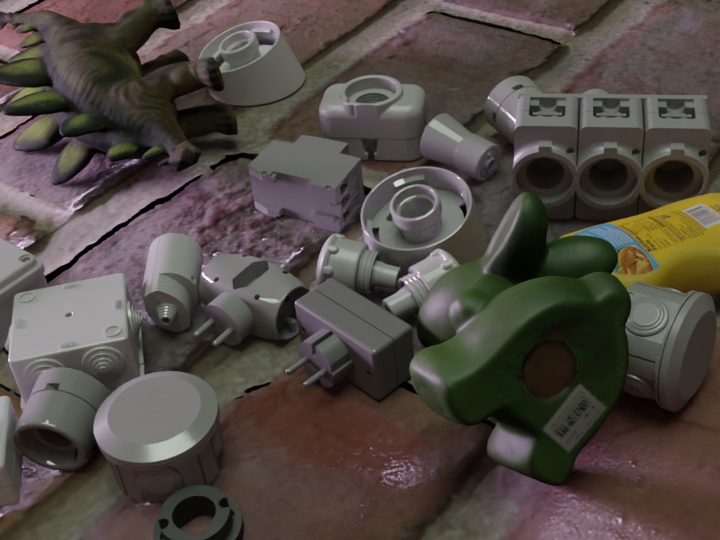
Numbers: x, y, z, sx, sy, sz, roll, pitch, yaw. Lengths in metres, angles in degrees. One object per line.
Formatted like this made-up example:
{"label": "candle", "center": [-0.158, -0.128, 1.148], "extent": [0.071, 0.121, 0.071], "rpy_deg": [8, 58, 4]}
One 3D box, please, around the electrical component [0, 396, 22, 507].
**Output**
{"label": "electrical component", "center": [-0.254, 0.108, 0.701], "extent": [0.047, 0.076, 0.065], "rpy_deg": [-11, 39, -6]}

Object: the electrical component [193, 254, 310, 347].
{"label": "electrical component", "center": [-0.090, 0.030, 0.803], "extent": [0.077, 0.043, 0.079], "rpy_deg": [21, 47, 30]}

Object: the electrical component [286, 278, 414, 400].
{"label": "electrical component", "center": [-0.017, 0.057, 0.755], "extent": [0.076, 0.047, 0.083], "rpy_deg": [-34, 46, -30]}

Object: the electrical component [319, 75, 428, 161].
{"label": "electrical component", "center": [0.013, -0.139, 0.987], "extent": [0.095, 0.059, 0.053], "rpy_deg": [2, 39, 11]}

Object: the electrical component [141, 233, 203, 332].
{"label": "electrical component", "center": [-0.146, 0.013, 0.832], "extent": [0.043, 0.043, 0.081], "rpy_deg": [-5, 39, 1]}

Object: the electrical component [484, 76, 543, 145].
{"label": "electrical component", "center": [0.148, -0.140, 0.975], "extent": [0.055, 0.055, 0.047], "rpy_deg": [-19, 44, -15]}

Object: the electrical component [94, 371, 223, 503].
{"label": "electrical component", "center": [-0.129, 0.109, 0.703], "extent": [0.080, 0.051, 0.080], "rpy_deg": [-4, 39, 3]}

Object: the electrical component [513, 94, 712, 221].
{"label": "electrical component", "center": [0.202, -0.089, 0.873], "extent": [0.150, 0.089, 0.061], "rpy_deg": [2, 39, 11]}

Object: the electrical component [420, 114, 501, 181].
{"label": "electrical component", "center": [0.091, -0.106, 0.951], "extent": [0.065, 0.044, 0.044], "rpy_deg": [33, 52, 32]}

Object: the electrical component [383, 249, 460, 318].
{"label": "electrical component", "center": [0.047, 0.016, 0.801], "extent": [0.062, 0.048, 0.048], "rpy_deg": [-27, 43, -14]}

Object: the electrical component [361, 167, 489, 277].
{"label": "electrical component", "center": [0.051, -0.034, 0.867], "extent": [0.099, 0.064, 0.099], "rpy_deg": [-9, 49, 10]}

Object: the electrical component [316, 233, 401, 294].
{"label": "electrical component", "center": [0.000, 0.000, 0.828], "extent": [0.062, 0.048, 0.048], "rpy_deg": [13, 42, 12]}

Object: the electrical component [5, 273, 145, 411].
{"label": "electrical component", "center": [-0.207, 0.050, 0.786], "extent": [0.100, 0.048, 0.099], "rpy_deg": [-12, 36, -6]}

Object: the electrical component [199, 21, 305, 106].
{"label": "electrical component", "center": [-0.114, -0.210, 1.108], "extent": [0.099, 0.064, 0.099], "rpy_deg": [-14, 41, 12]}

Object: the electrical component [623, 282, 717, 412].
{"label": "electrical component", "center": [0.199, 0.049, 0.711], "extent": [0.051, 0.080, 0.080], "rpy_deg": [17, 44, 34]}

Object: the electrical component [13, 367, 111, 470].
{"label": "electrical component", "center": [-0.200, 0.101, 0.721], "extent": [0.055, 0.055, 0.047], "rpy_deg": [3, 43, 11]}

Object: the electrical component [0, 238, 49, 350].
{"label": "electrical component", "center": [-0.315, 0.022, 0.834], "extent": [0.109, 0.056, 0.109], "rpy_deg": [23, 47, 32]}

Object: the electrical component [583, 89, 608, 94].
{"label": "electrical component", "center": [0.206, -0.119, 0.946], "extent": [0.079, 0.044, 0.077], "rpy_deg": [-17, 40, -13]}
